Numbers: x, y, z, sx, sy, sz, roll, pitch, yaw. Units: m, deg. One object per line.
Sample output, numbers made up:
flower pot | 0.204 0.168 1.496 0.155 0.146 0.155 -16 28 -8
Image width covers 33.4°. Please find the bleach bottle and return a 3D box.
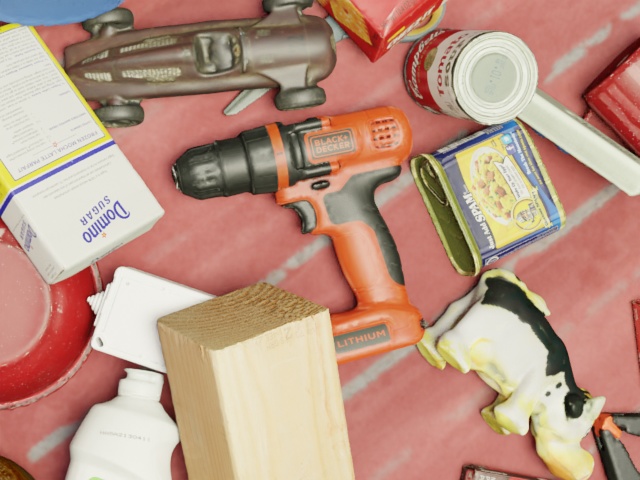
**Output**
bleach bottle | -0.136 0.217 0.742 0.102 0.068 0.251 11 78 -13

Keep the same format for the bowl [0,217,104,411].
bowl | -0.237 0.045 0.764 0.162 0.055 0.162 0 88 -10

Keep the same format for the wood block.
wood block | -0.038 0.145 0.738 0.090 0.091 0.206 -19 110 -29

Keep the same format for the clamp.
clamp | 0.285 0.204 0.855 0.171 0.039 0.120 29 78 -2

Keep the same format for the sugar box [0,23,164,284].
sugar box | -0.199 -0.064 0.754 0.093 0.048 0.176 -33 89 -36

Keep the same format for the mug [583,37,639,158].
mug | 0.255 -0.104 0.841 0.081 0.093 0.117 45 119 -1

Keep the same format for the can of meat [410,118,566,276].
can of meat | 0.130 -0.035 0.827 0.084 0.057 0.102 -25 92 -11

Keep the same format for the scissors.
scissors | 0.021 -0.151 0.832 0.096 0.016 0.201 36 83 -6

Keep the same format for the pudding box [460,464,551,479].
pudding box | 0.148 0.239 0.831 0.090 0.039 0.113 12 87 -9

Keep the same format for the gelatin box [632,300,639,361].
gelatin box | 0.302 0.080 0.866 0.089 0.030 0.073 -7 91 -9

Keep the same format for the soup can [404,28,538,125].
soup can | 0.111 -0.123 0.796 0.068 0.102 0.068 -3 102 -14

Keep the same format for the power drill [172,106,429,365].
power drill | -0.005 0.001 0.802 0.184 0.057 0.187 -13 91 -8

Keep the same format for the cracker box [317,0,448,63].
cracker box | 0.033 -0.268 0.797 0.164 0.072 0.214 -41 87 -9

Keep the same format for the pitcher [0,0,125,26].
pitcher | -0.189 -0.279 0.723 0.145 0.149 0.243 -8 85 -10
